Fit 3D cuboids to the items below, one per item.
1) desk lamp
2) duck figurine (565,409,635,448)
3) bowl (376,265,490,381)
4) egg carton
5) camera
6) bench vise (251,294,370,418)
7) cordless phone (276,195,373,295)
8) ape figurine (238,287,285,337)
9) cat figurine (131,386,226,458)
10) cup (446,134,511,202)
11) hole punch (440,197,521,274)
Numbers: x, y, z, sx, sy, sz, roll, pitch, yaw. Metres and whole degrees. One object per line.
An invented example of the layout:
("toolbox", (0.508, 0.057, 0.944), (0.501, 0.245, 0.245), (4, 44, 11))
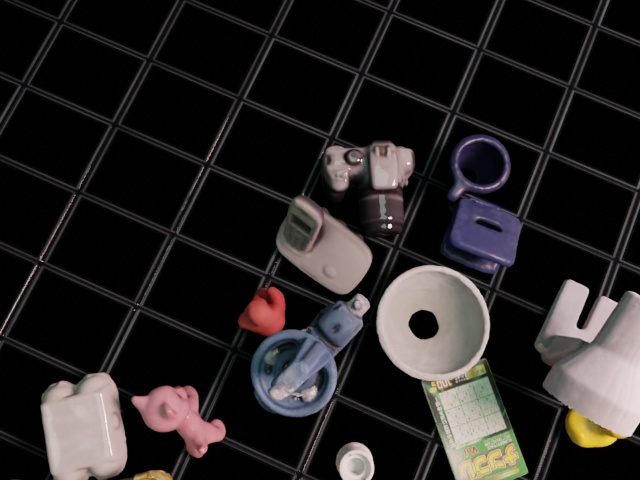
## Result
("desk lamp", (0.380, 0.151, 0.790), (0.118, 0.213, 0.203), (27, 81, 3))
("duck figurine", (0.418, 0.266, 0.836), (0.104, 0.086, 0.077), (-26, 82, -6))
("bowl", (0.163, 0.125, 0.859), (0.167, 0.075, 0.167), (0, 80, -1))
("egg carton", (-0.336, 0.272, 0.823), (0.107, 0.069, 0.150), (-14, 81, -4))
("camera", (0.076, -0.076, 0.878), (0.143, 0.101, 0.137), (-3, 80, -2))
("bench vise", (-0.020, 0.148, 0.777), (0.121, 0.220, 0.207), (26, 81, 3))
("cordless phone", (0.008, 0.003, 0.820), (0.147, 0.185, 0.094), (34, 81, 4))
("ape figurine", (-0.086, 0.107, 0.847), (0.078, 0.092, 0.076), (-23, 81, -5))
("cat figurine", (-0.199, 0.252, 0.805), (0.067, 0.118, 0.128), (-43, 84, -8))
("cup", (0.229, -0.096, 0.889), (0.091, 0.095, 0.118), (40, 82, 5))
("hole punch", (0.247, -0.012, 0.877), (0.108, 0.091, 0.101), (21, 80, 2))
